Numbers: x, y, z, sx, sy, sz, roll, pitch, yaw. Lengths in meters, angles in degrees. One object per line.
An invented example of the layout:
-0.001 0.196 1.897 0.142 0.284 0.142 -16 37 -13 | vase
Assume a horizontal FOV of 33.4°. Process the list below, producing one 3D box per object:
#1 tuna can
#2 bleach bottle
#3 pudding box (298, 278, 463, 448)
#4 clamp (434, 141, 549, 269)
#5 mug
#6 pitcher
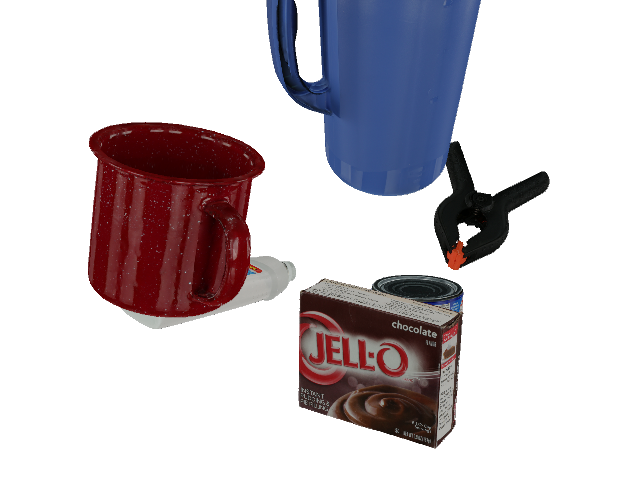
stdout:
0.088 0.058 0.981 0.086 0.034 0.086 1 13 0 | tuna can
-0.140 0.057 1.435 0.250 0.068 0.103 -11 26 -43 | bleach bottle
0.039 0.082 0.736 0.114 0.090 0.039 11 23 27 | pudding box
0.163 -0.041 1.153 0.120 0.039 0.171 23 49 22 | clamp
-0.074 -0.006 0.569 0.093 0.081 0.117 -9 29 -40 | mug
0.049 -0.152 0.856 0.149 0.243 0.144 17 49 14 | pitcher
